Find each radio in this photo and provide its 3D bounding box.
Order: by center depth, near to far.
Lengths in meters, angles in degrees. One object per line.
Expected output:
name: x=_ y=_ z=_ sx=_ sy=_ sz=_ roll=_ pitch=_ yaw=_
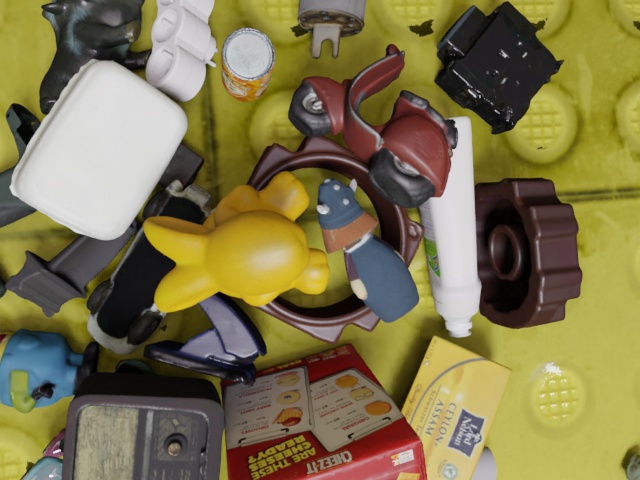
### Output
radio: x=-0.159 y=0.240 z=0.484 sx=0.131 sy=0.073 sz=0.229 roll=5 pitch=93 yaw=-16

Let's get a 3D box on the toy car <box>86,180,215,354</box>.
toy car: x=-0.178 y=0.030 z=0.577 sx=0.073 sy=0.056 sz=0.201 roll=34 pitch=95 yaw=6

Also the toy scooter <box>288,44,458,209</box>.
toy scooter: x=0.071 y=-0.127 z=0.547 sx=0.184 sy=0.075 sz=0.135 roll=38 pitch=76 yaw=7

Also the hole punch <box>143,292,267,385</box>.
hole punch: x=-0.108 y=0.095 z=0.569 sx=0.116 sy=0.142 sz=0.092 roll=19 pitch=79 yaw=-2

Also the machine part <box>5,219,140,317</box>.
machine part: x=-0.256 y=0.018 z=0.574 sx=0.139 sy=0.084 sz=0.039 roll=-44 pitch=53 yaw=-16

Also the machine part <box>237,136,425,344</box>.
machine part: x=-0.001 y=-0.002 z=0.604 sx=0.201 sy=0.087 sz=0.201 roll=29 pitch=88 yaw=-9

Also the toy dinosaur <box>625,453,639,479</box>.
toy dinosaur: x=0.535 y=0.281 z=0.685 sx=0.192 sy=0.131 sz=0.404 roll=38 pitch=91 yaw=-7

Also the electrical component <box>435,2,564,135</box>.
electrical component: x=0.208 y=-0.212 z=0.650 sx=0.134 sy=0.058 sz=0.115 roll=38 pitch=83 yaw=-8

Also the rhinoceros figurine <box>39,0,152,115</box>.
rhinoceros figurine: x=-0.241 y=-0.214 z=0.573 sx=0.112 sy=0.073 sz=0.190 roll=16 pitch=90 yaw=2

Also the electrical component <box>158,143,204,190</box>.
electrical component: x=-0.175 y=-0.087 z=0.594 sx=0.078 sy=0.045 sz=0.102 roll=39 pitch=85 yaw=-6

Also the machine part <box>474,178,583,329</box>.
machine part: x=0.219 y=0.013 z=0.600 sx=0.056 sy=0.179 sz=0.179 roll=-5 pitch=92 yaw=-11

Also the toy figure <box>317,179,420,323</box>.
toy figure: x=0.041 y=0.010 z=0.539 sx=0.058 sy=0.064 sz=0.154 roll=-33 pitch=91 yaw=30

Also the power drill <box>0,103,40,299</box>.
power drill: x=-0.371 y=-0.052 z=0.546 sx=0.207 sy=0.086 sz=0.232 roll=-36 pitch=98 yaw=-11

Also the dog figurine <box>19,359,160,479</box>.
dog figurine: x=-0.182 y=0.258 z=0.571 sx=0.219 sy=0.108 sz=0.191 roll=42 pitch=82 yaw=-12

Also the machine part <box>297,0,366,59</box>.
machine part: x=0.021 y=-0.325 z=0.607 sx=0.079 sy=0.079 sz=0.243 roll=7 pitch=89 yaw=-9

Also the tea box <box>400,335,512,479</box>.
tea box: x=0.141 y=0.206 z=0.617 sx=0.098 sy=0.068 sz=0.169 roll=21 pitch=80 yaw=15

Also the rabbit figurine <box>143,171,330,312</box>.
rabbit figurine: x=-0.066 y=0.003 z=0.465 sx=0.162 sy=0.173 sz=0.121 roll=-6 pitch=96 yaw=-13

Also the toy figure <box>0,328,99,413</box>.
toy figure: x=-0.327 y=0.135 z=0.555 sx=0.180 sy=0.082 sz=0.089 roll=9 pitch=88 yaw=-12
